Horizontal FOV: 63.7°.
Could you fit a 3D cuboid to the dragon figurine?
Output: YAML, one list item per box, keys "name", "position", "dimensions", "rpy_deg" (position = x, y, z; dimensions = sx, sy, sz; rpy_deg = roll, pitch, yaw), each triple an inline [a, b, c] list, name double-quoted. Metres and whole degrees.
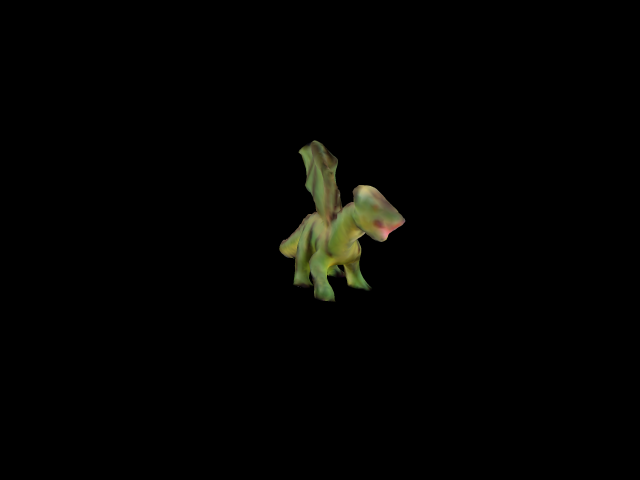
- name: "dragon figurine"
  position: [0.003, -0.043, 0.850]
  dimensions: [0.122, 0.240, 0.413]
  rpy_deg: [-6, 15, -27]
